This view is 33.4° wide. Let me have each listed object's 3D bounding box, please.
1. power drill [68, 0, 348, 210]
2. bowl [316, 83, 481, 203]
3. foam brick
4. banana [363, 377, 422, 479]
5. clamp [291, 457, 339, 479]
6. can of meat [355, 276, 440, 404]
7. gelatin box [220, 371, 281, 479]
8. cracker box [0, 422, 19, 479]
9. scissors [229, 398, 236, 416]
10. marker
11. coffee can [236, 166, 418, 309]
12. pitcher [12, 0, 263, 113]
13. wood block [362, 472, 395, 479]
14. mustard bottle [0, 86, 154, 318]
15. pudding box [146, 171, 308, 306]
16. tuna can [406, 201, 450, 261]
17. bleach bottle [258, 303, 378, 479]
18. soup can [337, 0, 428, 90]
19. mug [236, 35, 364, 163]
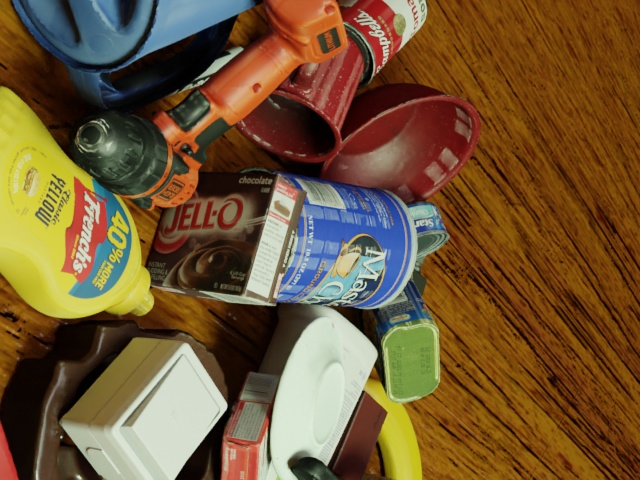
[{"bbox_3d":[-0.070,-0.098,0.689,0.187,0.057,0.184,-42,174,2],"label":"power drill"},{"bbox_3d":[0.057,-0.085,0.931,0.161,0.162,0.055,18,37,-52],"label":"bowl"},{"bbox_3d":[0.017,0.174,0.962,0.053,0.051,0.078,48,60,-48],"label":"foam brick"},{"bbox_3d":[0.069,0.211,1.047,0.069,0.037,0.198,-31,119,-47],"label":"banana"},{"bbox_3d":[0.032,0.235,0.853,0.209,0.036,0.164,-7,105,-52],"label":"clamp"},{"bbox_3d":[0.070,0.084,0.966,0.057,0.084,0.102,-14,130,-7],"label":"can of meat"},{"bbox_3d":[-0.053,0.153,0.793,0.089,0.030,0.073,-71,169,-61],"label":"gelatin box"},{"bbox_3d":[-0.249,0.167,0.597,0.163,0.072,0.214,-33,120,-46],"label":"cracker box"},{"bbox_3d":[-0.115,0.204,0.824,0.201,0.016,0.096,-31,119,-46],"label":"scissors"},{"bbox_3d":[-0.098,-0.121,0.792,0.120,0.020,0.020,-31,119,-46],"label":"marker"},{"bbox_3d":[-0.006,0.001,0.849,0.140,0.103,0.103,7,90,-45],"label":"coffee can"},{"bbox_3d":[-0.085,-0.196,0.720,0.242,0.149,0.145,-33,92,-49],"label":"pitcher"},{"bbox_3d":[0.004,0.302,0.934,0.205,0.090,0.091,-38,124,-44],"label":"wood block"},{"bbox_3d":[-0.169,-0.005,0.686,0.191,0.058,0.096,49,45,-45],"label":"mustard bottle"},{"bbox_3d":[-0.070,-0.002,0.770,0.039,0.114,0.090,27,74,-48],"label":"pudding box"},{"bbox_3d":[0.073,-0.003,0.977,0.085,0.086,0.034,2,63,-53],"label":"tuna can"},{"bbox_3d":[-0.038,0.181,0.884,0.102,0.068,0.250,45,63,-44],"label":"bleach bottle"},{"bbox_3d":[0.042,-0.184,0.925,0.102,0.069,0.068,-49,131,-38],"label":"soup can"},{"bbox_3d":[-0.012,-0.126,0.835,0.117,0.093,0.081,111,1,-64],"label":"mug"}]
